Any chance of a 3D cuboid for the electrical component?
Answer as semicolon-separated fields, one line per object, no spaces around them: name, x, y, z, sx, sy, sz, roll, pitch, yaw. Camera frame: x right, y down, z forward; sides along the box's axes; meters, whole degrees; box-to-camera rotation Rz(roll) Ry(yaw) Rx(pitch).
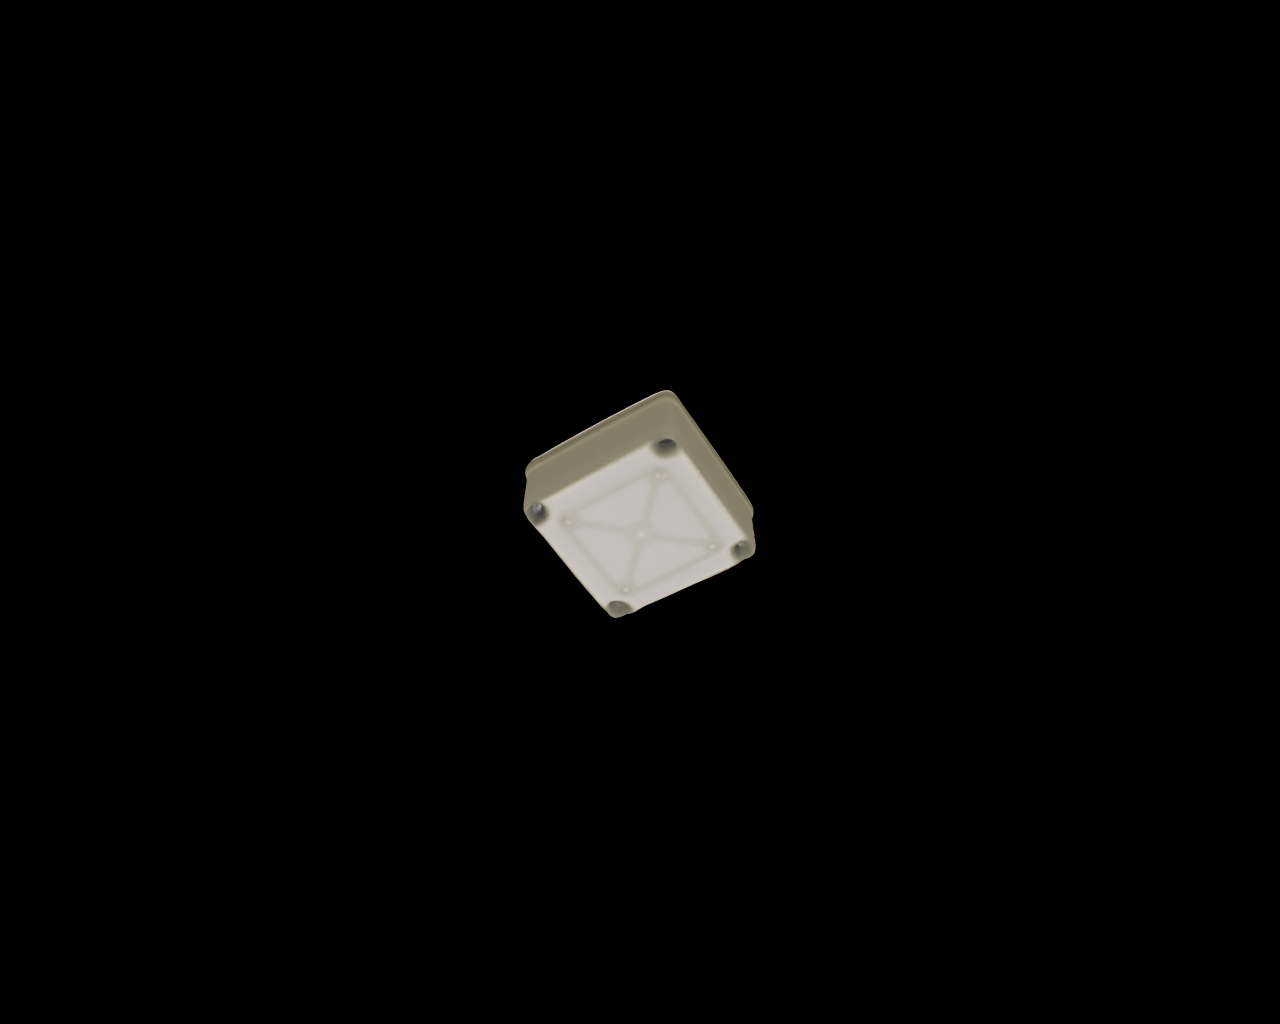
electrical component;0.001;-0.003;0.650;0.108;0.108;0.056;-27;32;18
